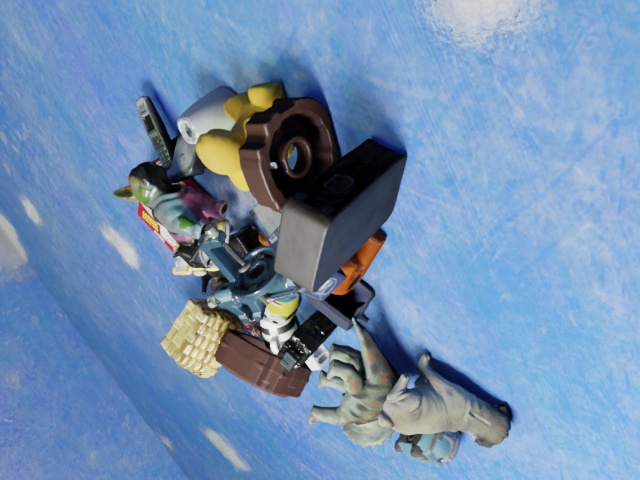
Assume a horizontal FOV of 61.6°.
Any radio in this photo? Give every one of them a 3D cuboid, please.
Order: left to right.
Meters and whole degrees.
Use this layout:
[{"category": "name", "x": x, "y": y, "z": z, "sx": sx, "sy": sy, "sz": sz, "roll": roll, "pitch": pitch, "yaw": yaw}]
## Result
[{"category": "radio", "x": 0.033, "y": -0.042, "z": 0.761, "sx": 0.073, "sy": 0.229, "sz": 0.131, "roll": 28, "pitch": 136, "yaw": 20}]

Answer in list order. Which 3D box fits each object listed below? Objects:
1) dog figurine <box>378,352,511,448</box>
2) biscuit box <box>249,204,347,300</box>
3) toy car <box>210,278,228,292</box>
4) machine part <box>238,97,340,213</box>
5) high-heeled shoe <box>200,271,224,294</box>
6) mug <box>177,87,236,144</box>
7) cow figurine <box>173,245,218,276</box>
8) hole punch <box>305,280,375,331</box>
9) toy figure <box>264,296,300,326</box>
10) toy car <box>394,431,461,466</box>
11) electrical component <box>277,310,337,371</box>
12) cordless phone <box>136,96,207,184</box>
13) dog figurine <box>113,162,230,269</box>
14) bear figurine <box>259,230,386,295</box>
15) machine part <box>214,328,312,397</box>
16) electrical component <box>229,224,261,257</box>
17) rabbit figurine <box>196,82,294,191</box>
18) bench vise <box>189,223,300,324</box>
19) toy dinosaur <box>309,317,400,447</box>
[{"category": "dog figurine", "x": 0.221, "y": 0.318, "z": 0.952, "sx": 0.191, "sy": 0.172, "sz": 0.121, "roll": 33, "pitch": 153, "yaw": 31}, {"category": "biscuit box", "x": -0.038, "y": 0.005, "z": 0.857, "sx": 0.062, "sy": 0.059, "sz": 0.203, "roll": 31, "pitch": -162, "yaw": -49}, {"category": "toy car", "x": -0.201, "y": 0.123, "z": 1.305, "sx": 0.202, "sy": 0.053, "sz": 0.089, "roll": 6, "pitch": 123, "yaw": 45}, {"category": "machine part", "x": -0.044, "y": -0.127, "z": 0.817, "sx": 0.056, "sy": 0.179, "sz": 0.179, "roll": 11, "pitch": 130, "yaw": 41}, {"category": "high-heeled shoe", "x": -0.190, "y": 0.040, "z": 1.232, "sx": 0.249, "sy": 0.145, "sz": 0.086, "roll": -22, "pitch": 133, "yaw": 24}, {"category": "mug", "x": -0.204, "y": -0.215, "z": 0.951, "sx": 0.110, "sy": 0.107, "sz": 0.080, "roll": 9, "pitch": 127, "yaw": 39}, {"category": "cow figurine", "x": -0.286, "y": 0.031, "z": 1.204, "sx": 0.167, "sy": 0.068, "sz": 0.098, "roll": -14, "pitch": 75, "yaw": 51}, {"category": "hole punch", "x": 0.029, "y": 0.120, "z": 1.035, "sx": 0.142, "sy": 0.092, "sz": 0.115, "roll": 36, "pitch": 146, "yaw": 11}, {"category": "toy figure", "x": -0.075, "y": 0.108, "z": 1.137, "sx": 0.082, "sy": 0.089, "sz": 0.180, "roll": 46, "pitch": 138, "yaw": 34}, {"category": "toy car", "x": 0.225, "y": 0.401, "z": 1.079, "sx": 0.103, "sy": 0.109, "sz": 0.161, "roll": 29, "pitch": 152, "yaw": -4}, {"category": "electrical component", "x": -0.029, "y": 0.214, "z": 1.139, "sx": 0.058, "sy": 0.134, "sz": 0.114, "roll": 41, "pitch": 146, "yaw": 12}, {"category": "cordless phone", "x": -0.293, "y": -0.210, "z": 1.072, "sx": 0.147, "sy": 0.089, "sz": 0.184, "roll": -7, "pitch": 113, "yaw": 49}, {"category": "dog figurine", "x": -0.292, "y": -0.055, "z": 1.055, "sx": 0.219, "sy": 0.108, "sz": 0.191, "roll": 26, "pitch": 141, "yaw": 15}, {"category": "bear figurine", "x": -0.003, "y": 0.000, "z": 0.937, "sx": 0.196, "sy": 0.120, "sz": 0.131, "roll": 43, "pitch": 140, "yaw": 17}, {"category": "machine part", "x": -0.137, "y": 0.297, "z": 1.289, "sx": 0.202, "sy": 0.087, "sz": 0.200, "roll": 23, "pitch": 173, "yaw": 32}, {"category": "electrical component", "x": -0.169, "y": 0.006, "z": 1.145, "sx": 0.119, "sy": 0.075, "sz": 0.047, "roll": -23, "pitch": 105, "yaw": 48}, {"category": "rabbit figurine", "x": -0.126, "y": -0.155, "z": 0.871, "sx": 0.122, "sy": 0.173, "sz": 0.162, "roll": 3, "pitch": 121, "yaw": 40}, {"category": "bench vise", "x": -0.154, "y": 0.057, "z": 1.007, "sx": 0.224, "sy": 0.129, "sz": 0.240, "roll": -6, "pitch": 137, "yaw": 34}, {"category": "toy dinosaur", "x": 0.094, "y": 0.295, "z": 1.064, "sx": 0.192, "sy": 0.131, "sz": 0.404, "roll": 14, "pitch": 142, "yaw": -3}]
